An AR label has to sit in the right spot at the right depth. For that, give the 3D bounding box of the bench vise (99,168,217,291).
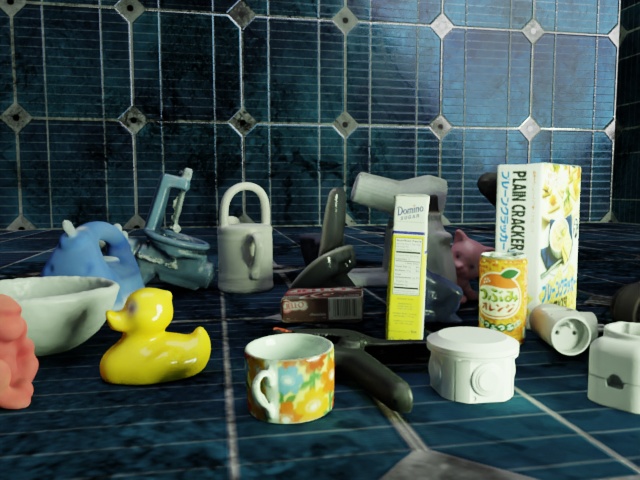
[{"bbox_3d":[-0.291,-0.018,1.016,0.208,0.220,0.121,-2,6,-21],"label":"bench vise"}]

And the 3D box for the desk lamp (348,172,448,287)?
[{"bbox_3d":[0.136,-0.022,1.091,0.203,0.213,0.118,-1,5,-5],"label":"desk lamp"}]

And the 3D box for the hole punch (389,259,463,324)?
[{"bbox_3d":[0.146,0.065,0.799,0.101,0.091,0.108,0,5,-1],"label":"hole punch"}]

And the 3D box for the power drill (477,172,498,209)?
[{"bbox_3d":[0.334,-0.009,0.975,0.075,0.208,0.230,5,7,43],"label":"power drill"}]

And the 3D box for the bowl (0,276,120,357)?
[{"bbox_3d":[-0.313,0.088,0.644,0.167,0.075,0.167,0,5,0],"label":"bowl"}]

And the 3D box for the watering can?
[{"bbox_3d":[-0.141,-0.007,1.041,0.172,0.194,0.101,5,7,42],"label":"watering can"}]

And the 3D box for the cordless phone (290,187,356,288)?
[{"bbox_3d":[0.009,0.003,0.968,0.094,0.185,0.148,1,5,16],"label":"cordless phone"}]

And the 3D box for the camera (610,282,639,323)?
[{"bbox_3d":[0.400,0.076,0.622,0.143,0.101,0.136,-1,5,-10],"label":"camera"}]

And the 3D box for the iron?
[{"bbox_3d":[-0.328,0.034,0.868,0.118,0.141,0.258,0,5,2],"label":"iron"}]

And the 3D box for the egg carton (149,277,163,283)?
[{"bbox_3d":[-0.348,0.046,1.152,0.107,0.069,0.150,-2,5,-18],"label":"egg carton"}]

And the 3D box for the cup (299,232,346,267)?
[{"bbox_3d":[0.004,0.036,1.116,0.091,0.095,0.118,0,5,5],"label":"cup"}]

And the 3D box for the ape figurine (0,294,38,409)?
[{"bbox_3d":[-0.276,0.092,0.492,0.076,0.092,0.078,1,5,14],"label":"ape figurine"}]

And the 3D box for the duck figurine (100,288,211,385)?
[{"bbox_3d":[-0.160,0.089,0.559,0.105,0.086,0.077,-1,5,-16],"label":"duck figurine"}]

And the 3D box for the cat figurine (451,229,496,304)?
[{"bbox_3d":[0.221,0.040,0.935,0.067,0.118,0.127,-5,7,-42],"label":"cat figurine"}]

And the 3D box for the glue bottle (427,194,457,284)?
[{"bbox_3d":[0.179,0.015,0.904,0.077,0.173,0.037,5,7,44],"label":"glue bottle"}]
